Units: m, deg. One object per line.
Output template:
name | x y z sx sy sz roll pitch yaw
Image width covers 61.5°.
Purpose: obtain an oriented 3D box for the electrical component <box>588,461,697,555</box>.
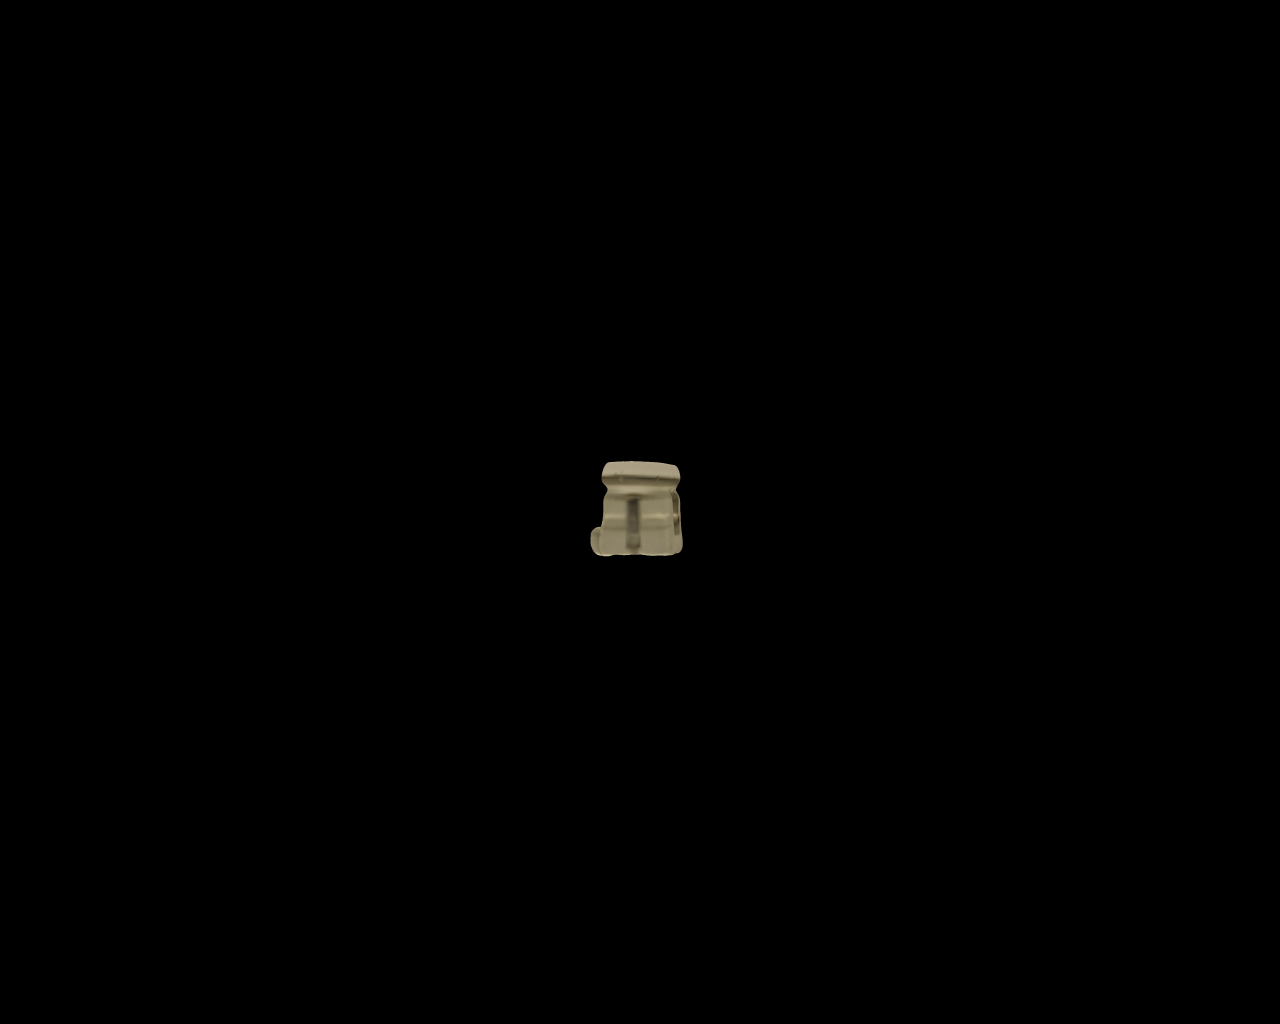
electrical component | 0.001 -0.003 0.650 0.066 0.055 0.048 0 0 13
